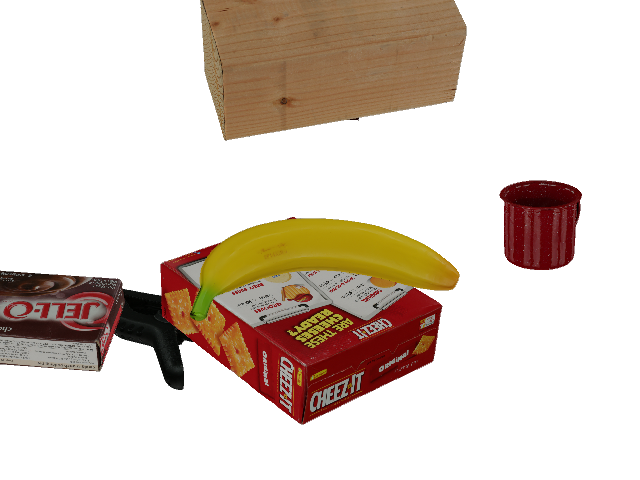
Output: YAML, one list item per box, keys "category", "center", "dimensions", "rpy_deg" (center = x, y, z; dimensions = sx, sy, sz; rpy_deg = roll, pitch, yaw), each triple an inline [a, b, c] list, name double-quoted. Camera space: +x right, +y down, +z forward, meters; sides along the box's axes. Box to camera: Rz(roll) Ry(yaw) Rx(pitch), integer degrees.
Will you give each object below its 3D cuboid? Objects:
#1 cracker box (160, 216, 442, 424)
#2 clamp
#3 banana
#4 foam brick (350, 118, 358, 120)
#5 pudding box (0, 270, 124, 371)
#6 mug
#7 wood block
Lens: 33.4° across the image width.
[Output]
- category: "cracker box"
  center: [-0.022, 0.066, 0.986]
  dimensions: [0.163, 0.072, 0.214]
  rpy_deg: [-20, 36, -36]
- category: "clamp"
  center: [-0.161, 0.096, 1.119]
  dimensions: [0.210, 0.036, 0.164]
  rpy_deg: [18, 20, 29]
- category: "banana"
  center: [-0.001, 0.015, 0.746]
  dimensions: [0.197, 0.069, 0.037]
  rpy_deg: [-7, -22, -18]
- category: "foam brick"
  center: [-0.003, -0.154, 1.129]
  dimensions: [0.078, 0.051, 0.053]
  rpy_deg: [-2, 12, -19]
- category: "pudding box"
  center: [-0.232, 0.068, 0.910]
  dimensions: [0.113, 0.039, 0.090]
  rpy_deg: [2, 32, 2]
- category: "mug"
  center: [0.265, -0.021, 1.255]
  dimensions: [0.117, 0.081, 0.093]
  rpy_deg: [-23, 29, -38]
- category: "wood block"
  center: [0.009, -0.162, 0.912]
  dimensions: [0.206, 0.090, 0.091]
  rpy_deg: [-11, -36, -11]
